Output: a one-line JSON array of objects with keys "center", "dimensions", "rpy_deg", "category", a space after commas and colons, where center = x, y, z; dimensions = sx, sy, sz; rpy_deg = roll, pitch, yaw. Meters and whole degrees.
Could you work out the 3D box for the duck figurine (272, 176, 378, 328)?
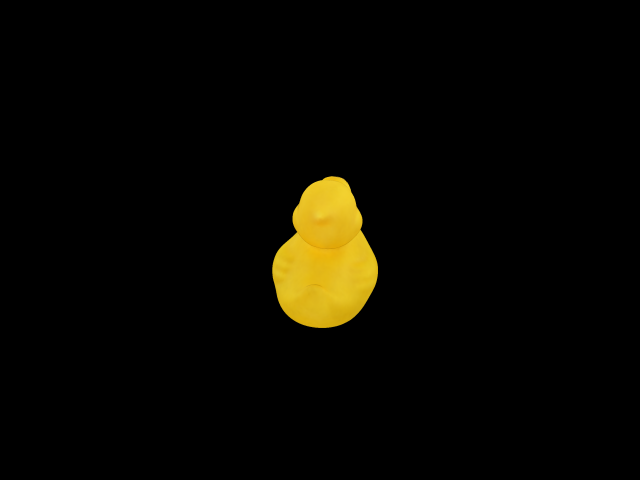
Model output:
[{"center": [0.004, 0.001, 0.400], "dimensions": [0.077, 0.086, 0.104], "rpy_deg": [7, 47, 7], "category": "duck figurine"}]
